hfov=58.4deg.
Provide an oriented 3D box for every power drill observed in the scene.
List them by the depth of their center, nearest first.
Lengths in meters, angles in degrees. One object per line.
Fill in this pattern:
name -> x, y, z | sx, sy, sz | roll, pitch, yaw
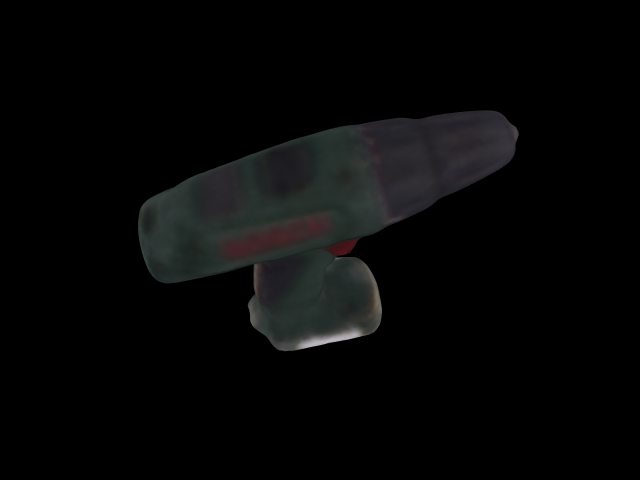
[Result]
power drill -> 0.004, 0.001, 0.400 | 0.229, 0.208, 0.075 | -11, 60, -6
